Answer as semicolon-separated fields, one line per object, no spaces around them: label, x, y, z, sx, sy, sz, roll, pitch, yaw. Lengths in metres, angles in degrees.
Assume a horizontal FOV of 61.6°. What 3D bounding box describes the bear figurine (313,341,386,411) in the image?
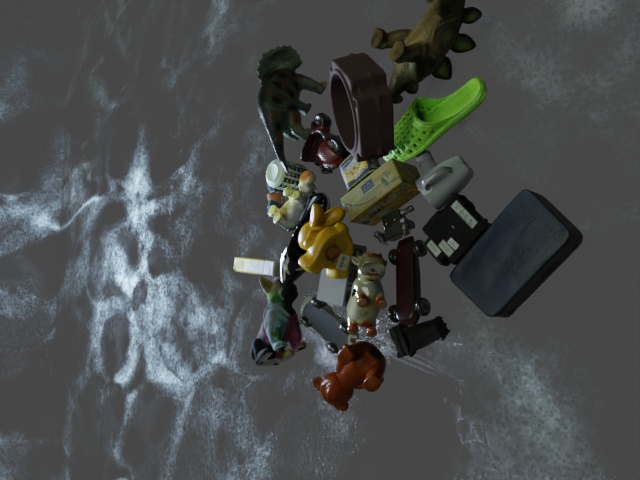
bear figurine;0.057;0.319;1.227;0.120;0.132;0.196;47;112;10

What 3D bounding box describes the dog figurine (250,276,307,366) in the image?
dog figurine;-0.122;0.207;1.442;0.191;0.108;0.219;-39;53;37

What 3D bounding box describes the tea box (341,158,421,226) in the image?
tea box;0.143;-0.105;1.232;0.169;0.098;0.068;-37;60;33

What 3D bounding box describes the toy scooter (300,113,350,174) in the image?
toy scooter;0.006;-0.234;1.408;0.135;0.075;0.184;-51;48;25

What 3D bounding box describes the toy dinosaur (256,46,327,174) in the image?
toy dinosaur;-0.103;-0.368;1.417;0.131;0.192;0.405;-44;25;44

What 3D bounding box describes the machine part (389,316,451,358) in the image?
machine part;0.211;0.203;1.152;0.139;0.039;0.084;-27;69;39

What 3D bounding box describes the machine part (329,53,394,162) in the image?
machine part;0.087;-0.288;1.178;0.201;0.087;0.201;-115;14;-49

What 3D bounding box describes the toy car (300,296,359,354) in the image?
toy car;0.022;0.211;1.331;0.202;0.056;0.073;37;103;40

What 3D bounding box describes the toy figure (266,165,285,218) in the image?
toy figure;-0.126;-0.139;1.531;0.058;0.064;0.154;-7;77;28

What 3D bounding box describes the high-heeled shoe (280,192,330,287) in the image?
high-heeled shoe;-0.035;0.000;1.366;0.145;0.086;0.248;139;150;-73

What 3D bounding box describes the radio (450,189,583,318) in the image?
radio;0.365;0.032;1.009;0.229;0.073;0.131;-56;51;25

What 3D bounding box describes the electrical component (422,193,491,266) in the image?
electrical component;0.280;-0.012;1.111;0.134;0.058;0.115;-52;49;26

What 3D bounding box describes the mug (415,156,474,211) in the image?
mug;0.260;-0.129;1.121;0.107;0.109;0.081;-40;57;18

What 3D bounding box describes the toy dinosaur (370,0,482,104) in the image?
toy dinosaur;0.215;-0.401;1.138;0.471;0.198;0.105;-47;52;38

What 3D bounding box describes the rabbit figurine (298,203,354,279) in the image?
rabbit figurine;-0.003;-0.004;1.262;0.173;0.122;0.162;-151;69;-63

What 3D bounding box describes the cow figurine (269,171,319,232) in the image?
cow figurine;-0.053;-0.101;1.442;0.167;0.098;0.068;-50;41;5

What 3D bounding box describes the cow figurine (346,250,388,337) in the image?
cow figurine;0.108;0.110;1.213;0.127;0.085;0.194;-96;13;-52

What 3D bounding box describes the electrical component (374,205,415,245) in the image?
electrical component;0.172;-0.030;1.228;0.102;0.045;0.078;-21;70;41

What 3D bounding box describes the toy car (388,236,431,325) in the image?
toy car;0.195;0.088;1.169;0.089;0.053;0.202;-27;49;43
